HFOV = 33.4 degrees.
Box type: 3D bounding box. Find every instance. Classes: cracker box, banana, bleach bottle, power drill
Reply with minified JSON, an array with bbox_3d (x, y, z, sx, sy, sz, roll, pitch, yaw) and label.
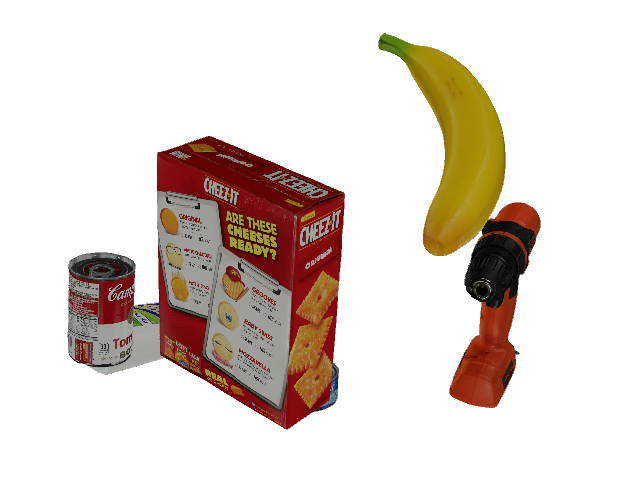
[{"bbox_3d":[-0.064,0.035,0.938,0.164,0.214,0.071,25,35,33],"label":"cracker box"},{"bbox_3d":[0.083,-0.063,0.675,0.069,0.198,0.037,-4,-44,-5],"label":"banana"},{"bbox_3d":[-0.205,0.115,1.447,0.250,0.068,0.103,-11,25,-41],"label":"bleach bottle"},{"bbox_3d":[0.174,0.071,1.076,0.057,0.188,0.184,16,28,18],"label":"power drill"}]

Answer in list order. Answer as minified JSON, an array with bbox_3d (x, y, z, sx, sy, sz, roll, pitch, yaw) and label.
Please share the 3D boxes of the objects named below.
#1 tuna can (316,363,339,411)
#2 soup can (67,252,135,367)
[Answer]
[{"bbox_3d":[-0.023,0.153,1.137,0.086,0.034,0.086,1,14,-1],"label":"tuna can"},{"bbox_3d":[-0.228,0.072,1.108,0.068,0.102,0.068,5,21,-2],"label":"soup can"}]
